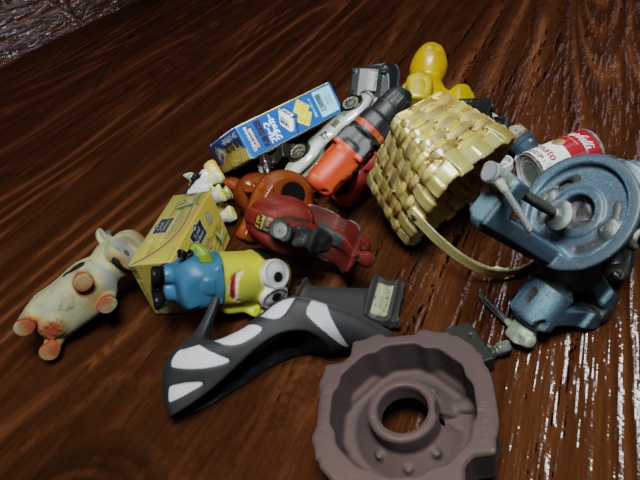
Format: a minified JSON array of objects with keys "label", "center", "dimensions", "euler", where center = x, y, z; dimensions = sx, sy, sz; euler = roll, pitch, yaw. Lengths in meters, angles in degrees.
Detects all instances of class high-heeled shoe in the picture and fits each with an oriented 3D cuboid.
[{"label":"high-heeled shoe","center":[-0.049,0.140,0.593],"dimensions":[0.249,0.086,0.145],"euler":[7,64,11]}]

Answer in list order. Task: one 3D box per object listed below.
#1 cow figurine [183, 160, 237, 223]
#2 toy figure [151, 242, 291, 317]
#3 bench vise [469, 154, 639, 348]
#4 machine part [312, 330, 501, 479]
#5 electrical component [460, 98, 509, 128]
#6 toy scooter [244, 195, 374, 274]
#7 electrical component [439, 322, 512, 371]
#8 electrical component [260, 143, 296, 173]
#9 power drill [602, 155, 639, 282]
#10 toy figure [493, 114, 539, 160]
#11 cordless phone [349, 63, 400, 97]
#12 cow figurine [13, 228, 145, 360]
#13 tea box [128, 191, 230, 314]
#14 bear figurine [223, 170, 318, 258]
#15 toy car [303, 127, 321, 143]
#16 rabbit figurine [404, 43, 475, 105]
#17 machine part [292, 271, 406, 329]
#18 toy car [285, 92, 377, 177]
[{"label":"cow figurine","center":[-0.204,-0.077,0.937],"dimensions":[0.098,0.068,0.167],"euler":[-25,34,1]},{"label":"toy figure","center":[-0.123,0.047,0.684],"dimensions":[0.180,0.082,0.089],"euler":[-2,40,-20]},{"label":"bench vise","center":[0.221,-0.001,0.526],"dimensions":[0.223,0.240,0.129],"euler":[-51,38,22]},{"label":"machine part","center":[0.080,0.164,0.497],"dimensions":[0.179,0.056,0.179],"euler":[-13,40,11]},{"label":"electrical component","center":[0.229,-0.162,0.853],"dimensions":[0.134,0.114,0.058],"euler":[7,45,22]},{"label":"toy scooter","center":[-0.001,-0.002,0.685],"dimensions":[0.184,0.075,0.135],"euler":[15,10,-25]},{"label":"electrical component","center":[0.155,0.117,0.579],"dimensions":[0.094,0.021,0.063],"euler":[-17,35,-2]},{"label":"electrical component","center":[-0.050,-0.129,0.921],"dimensions":[0.102,0.045,0.078],"euler":[2,-15,-31]},{"label":"power drill","center":[0.424,-0.032,0.649],"dimensions":[0.207,0.085,0.232],"euler":[-10,33,19]},{"label":"toy figure","center":[0.301,-0.174,0.896],"dimensions":[0.064,0.057,0.155],"euler":[-52,44,0]},{"label":"cordless phone","center":[0.110,-0.254,1.048],"dimensions":[0.089,0.146,0.184],"euler":[7,2,10]},{"label":"cow figurine","center":[-0.320,0.061,0.750],"dimensions":[0.195,0.085,0.127],"euler":[-41,27,-4]},{"label":"tea box","center":[-0.197,0.015,0.780],"dimensions":[0.068,0.098,0.170],"euler":[-5,38,15]},{"label":"bear figurine","center":[-0.087,-0.047,0.830],"dimensions":[0.196,0.120,0.132],"euler":[-1,74,61]},{"label":"toy car","center":[0.038,-0.153,0.962],"dimensions":[0.089,0.053,0.202],"euler":[-42,41,-8]},{"label":"rabbit figurine","center":[0.202,-0.271,0.979],"dimensions":[0.122,0.162,0.173],"euler":[4,68,-3]},{"label":"machine part","center":[0.035,0.076,0.667],"dimensions":[0.139,0.039,0.084],"euler":[0,46,16]},{"label":"toy car","center":[0.026,-0.157,0.873],"dimensions":[0.202,0.073,0.056],"euler":[-43,48,-3]}]
